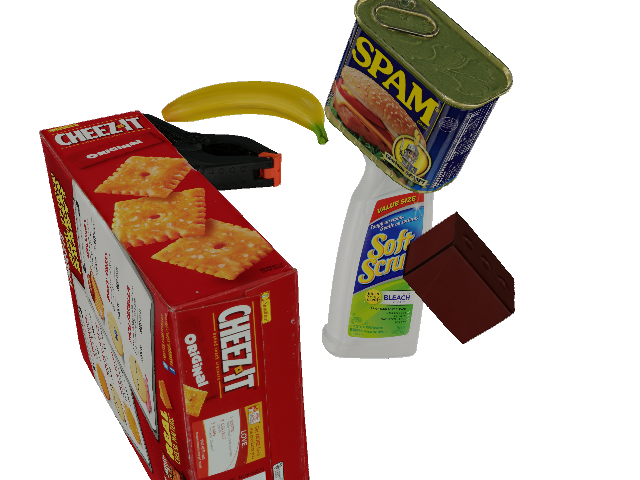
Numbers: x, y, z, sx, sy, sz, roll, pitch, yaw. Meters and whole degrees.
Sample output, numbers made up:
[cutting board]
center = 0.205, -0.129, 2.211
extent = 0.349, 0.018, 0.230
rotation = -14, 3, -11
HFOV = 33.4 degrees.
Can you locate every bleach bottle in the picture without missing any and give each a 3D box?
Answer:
[bleach bottle]
center = 0.061, -0.007, 1.080
extent = 0.102, 0.251, 0.068
rotation = 1, 18, -10

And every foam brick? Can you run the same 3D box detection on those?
[foam brick]
center = 0.108, 0.030, 0.825
extent = 0.051, 0.078, 0.053
rotation = -35, 18, 24

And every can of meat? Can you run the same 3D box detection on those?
[can of meat]
center = 0.055, -0.090, 0.654
extent = 0.057, 0.102, 0.084
rotation = -30, -24, -36

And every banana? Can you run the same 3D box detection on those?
[banana]
center = -0.077, -0.149, 1.179
extent = 0.198, 0.037, 0.069
rotation = 8, 43, 18

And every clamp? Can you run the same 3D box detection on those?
[clamp]
center = -0.120, -0.069, 0.912
extent = 0.172, 0.039, 0.120
rotation = 12, 35, 26

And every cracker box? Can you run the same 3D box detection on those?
[cracker box]
center = -0.083, 0.043, 0.589
extent = 0.072, 0.164, 0.214
rotation = -16, 34, -22
